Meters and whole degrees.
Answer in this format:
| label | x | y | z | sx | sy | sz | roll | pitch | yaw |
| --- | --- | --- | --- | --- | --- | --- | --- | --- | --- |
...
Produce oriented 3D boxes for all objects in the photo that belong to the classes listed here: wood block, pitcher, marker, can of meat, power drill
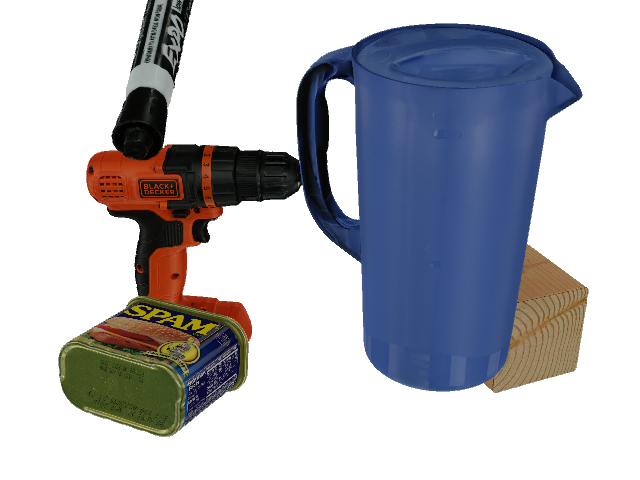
| label | x | y | z | sx | sy | sz | roll | pitch | yaw |
| --- | --- | --- | --- | --- | --- | --- | --- | --- | --- |
| wood block | 0.145 | 0.042 | 0.999 | 0.090 | 0.090 | 0.206 | -11 | 30 | -23 |
| pitcher | 0.075 | -0.022 | 0.745 | 0.144 | 0.243 | 0.149 | -14 | 31 | -25 |
| marker | -0.064 | -0.074 | 0.423 | 0.020 | 0.020 | 0.121 | 0 | 44 | 2 |
| can of meat | -0.113 | 0.084 | 0.723 | 0.102 | 0.057 | 0.083 | 12 | 22 | 23 |
| power drill | -0.103 | 0.005 | 0.931 | 0.184 | 0.188 | 0.057 | 1 | 26 | 7 |
